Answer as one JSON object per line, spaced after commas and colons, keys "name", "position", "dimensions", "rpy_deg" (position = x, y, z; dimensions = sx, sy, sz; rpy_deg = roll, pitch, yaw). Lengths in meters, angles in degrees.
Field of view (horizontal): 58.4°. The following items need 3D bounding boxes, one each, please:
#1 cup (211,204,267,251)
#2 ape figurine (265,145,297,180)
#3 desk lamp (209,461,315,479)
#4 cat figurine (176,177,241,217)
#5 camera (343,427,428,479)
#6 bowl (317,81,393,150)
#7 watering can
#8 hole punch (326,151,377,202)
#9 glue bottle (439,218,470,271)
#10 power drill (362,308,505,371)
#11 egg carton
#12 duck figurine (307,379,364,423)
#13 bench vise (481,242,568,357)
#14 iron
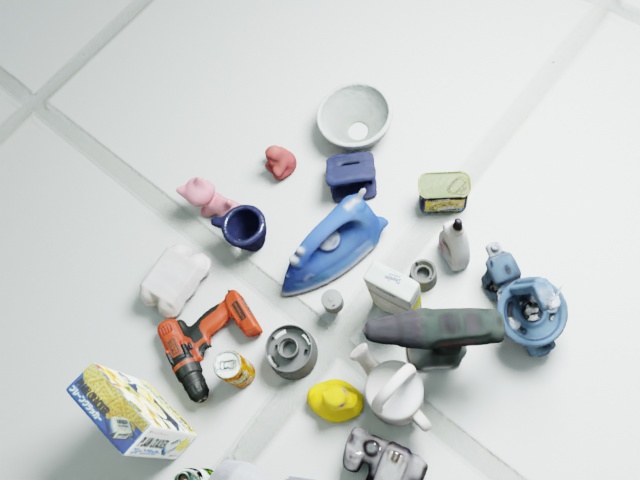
{"name": "cup", "position": [-0.160, -0.016, 1.184], "dimensions": [0.117, 0.095, 0.092], "rpy_deg": [8, 69, 12]}
{"name": "ape figurine", "position": [-0.093, -0.176, 1.241], "dimensions": [0.076, 0.092, 0.078], "rpy_deg": [-3, 67, 8]}
{"name": "desk lamp", "position": [-0.062, 0.427, 0.921], "dimensions": [0.203, 0.214, 0.118], "rpy_deg": [3, 68, 10]}
{"name": "cat figurine", "position": [-0.233, -0.089, 1.214], "dimensions": [0.127, 0.118, 0.067], "rpy_deg": [23, 73, 17]}
{"name": "camera", "position": [0.096, 0.406, 0.966], "dimensions": [0.143, 0.101, 0.137], "rpy_deg": [20, 72, 16]}
{"name": "bowl", "position": [0.079, -0.259, 1.257], "dimensions": [0.167, 0.075, 0.167], "rpy_deg": [-3, 67, 8]}
{"name": "watering can", "position": [0.120, 0.253, 0.974], "dimensions": [0.172, 0.194, 0.101], "rpy_deg": [22, 73, 17]}
{"name": "hole punch", "position": [0.063, -0.143, 1.203], "dimensions": [0.108, 0.091, 0.101], "rpy_deg": [-8, 67, 6]}
{"name": "glue bottle", "position": [0.252, -0.002, 1.070], "dimensions": [0.037, 0.173, 0.078], "rpy_deg": [-26, 66, -2]}
{"name": "power drill", "position": [0.195, 0.169, 0.989], "dimensions": [0.229, 0.209, 0.075], "rpy_deg": [-8, 67, 6]}
{"name": "egg carton", "position": [-0.297, 0.082, 1.180], "dimensions": [0.107, 0.069, 0.150], "rpy_deg": [27, 74, 18]}
{"name": "duck figurine", "position": [0.024, 0.287, 1.035], "dimensions": [0.104, 0.086, 0.077], "rpy_deg": [7, 69, 12]}
{"name": "bench vise", "position": [0.341, 0.093, 0.990], "dimensions": [0.121, 0.220, 0.207], "rpy_deg": [-40, 67, -8]}
{"name": "iron", "position": [0.010, 0.004, 1.123], "dimensions": [0.258, 0.142, 0.118], "rpy_deg": [-42, 68, -9]}
